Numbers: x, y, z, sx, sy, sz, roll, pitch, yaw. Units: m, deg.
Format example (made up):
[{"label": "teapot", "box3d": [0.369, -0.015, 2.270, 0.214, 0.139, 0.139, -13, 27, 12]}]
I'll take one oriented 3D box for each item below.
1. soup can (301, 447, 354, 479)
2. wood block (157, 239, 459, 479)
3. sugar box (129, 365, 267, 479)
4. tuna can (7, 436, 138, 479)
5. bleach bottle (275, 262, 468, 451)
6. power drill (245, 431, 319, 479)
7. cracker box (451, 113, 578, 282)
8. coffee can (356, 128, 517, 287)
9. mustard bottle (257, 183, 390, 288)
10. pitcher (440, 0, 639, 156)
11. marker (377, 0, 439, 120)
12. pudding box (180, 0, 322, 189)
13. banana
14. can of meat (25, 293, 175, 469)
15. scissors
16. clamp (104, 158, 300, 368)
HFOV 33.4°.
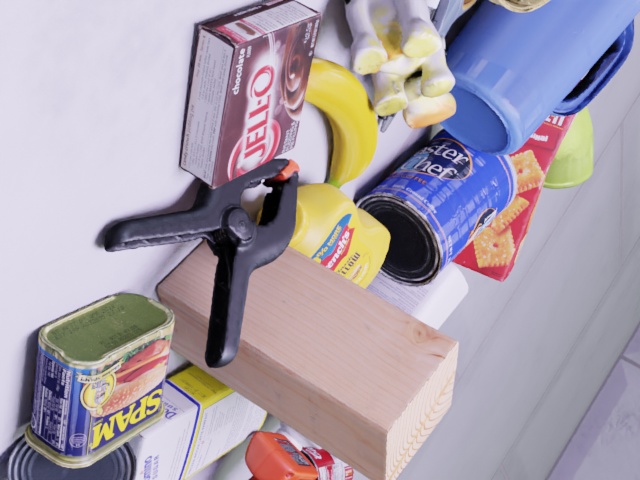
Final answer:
[{"label": "soup can", "box3d": [-0.012, 0.251, 1.144, 0.068, 0.069, 0.102, -63, 156, 6]}, {"label": "wood block", "box3d": [-0.010, 0.079, 0.793, 0.090, 0.206, 0.090, -47, 152, -30]}, {"label": "sugar box", "box3d": [-0.107, 0.150, 0.879, 0.175, 0.048, 0.093, -22, 138, -50]}, {"label": "tuna can", "box3d": [-0.168, 0.165, 0.726, 0.086, 0.086, 0.034, -36, 148, -43]}, {"label": "bleach bottle", "box3d": [0.035, 0.111, 1.070, 0.250, 0.103, 0.068, -49, 145, -10]}, {"label": "power drill", "box3d": [-0.095, 0.255, 0.959, 0.187, 0.057, 0.184, -45, 163, 2]}, {"label": "cracker box", "box3d": [0.224, -0.079, 1.192, 0.164, 0.072, 0.214, -46, 158, -67]}, {"label": "coffee can", "box3d": [0.112, -0.035, 1.031, 0.140, 0.103, 0.103, -41, 149, -37]}, {"label": "mustard bottle", "box3d": [-0.006, 0.001, 0.896, 0.096, 0.058, 0.191, -49, 155, 3]}, {"label": "pitcher", "box3d": [0.212, -0.190, 1.011, 0.242, 0.149, 0.145, -50, 173, -19]}, {"label": "marker", "box3d": [0.075, -0.161, 0.925, 0.020, 0.020, 0.121, -12, 127, -59]}, {"label": "pudding box", "box3d": [-0.048, -0.101, 0.727, 0.089, 0.039, 0.114, -33, 144, -45]}, {"label": "banana", "box3d": [0.014, -0.096, 0.855, 0.069, 0.037, 0.197, -53, 155, -16]}, {"label": "can of meat", "box3d": [-0.147, 0.091, 0.724, 0.101, 0.057, 0.084, -27, 137, -51]}, {"label": "scissors", "box3d": [0.102, -0.196, 0.943, 0.201, 0.016, 0.096, -55, 155, -13]}, {"label": "clamp", "box3d": [-0.073, -0.009, 0.748, 0.120, 0.039, 0.171, 48, 47, -24]}]
